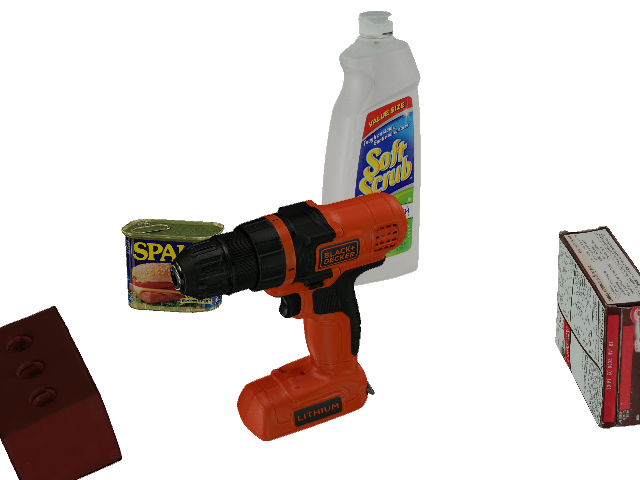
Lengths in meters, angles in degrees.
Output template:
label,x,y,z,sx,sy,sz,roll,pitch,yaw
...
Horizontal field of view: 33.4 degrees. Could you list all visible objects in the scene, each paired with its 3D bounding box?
label,x,y,z,sx,sy,sz,roll,pitch,yaw
power drill,-0.023,0.061,0.802,0.184,0.188,0.057,-14,39,-24
bleach bottle,0.045,-0.087,1.004,0.102,0.251,0.068,-11,24,-22
foam brick,-0.146,0.084,0.560,0.053,0.051,0.078,-23,42,-18
pudding box,0.185,0.054,0.694,0.039,0.090,0.113,-5,25,-3
can of meat,-0.151,0.026,1.104,0.102,0.084,0.057,3,17,9
